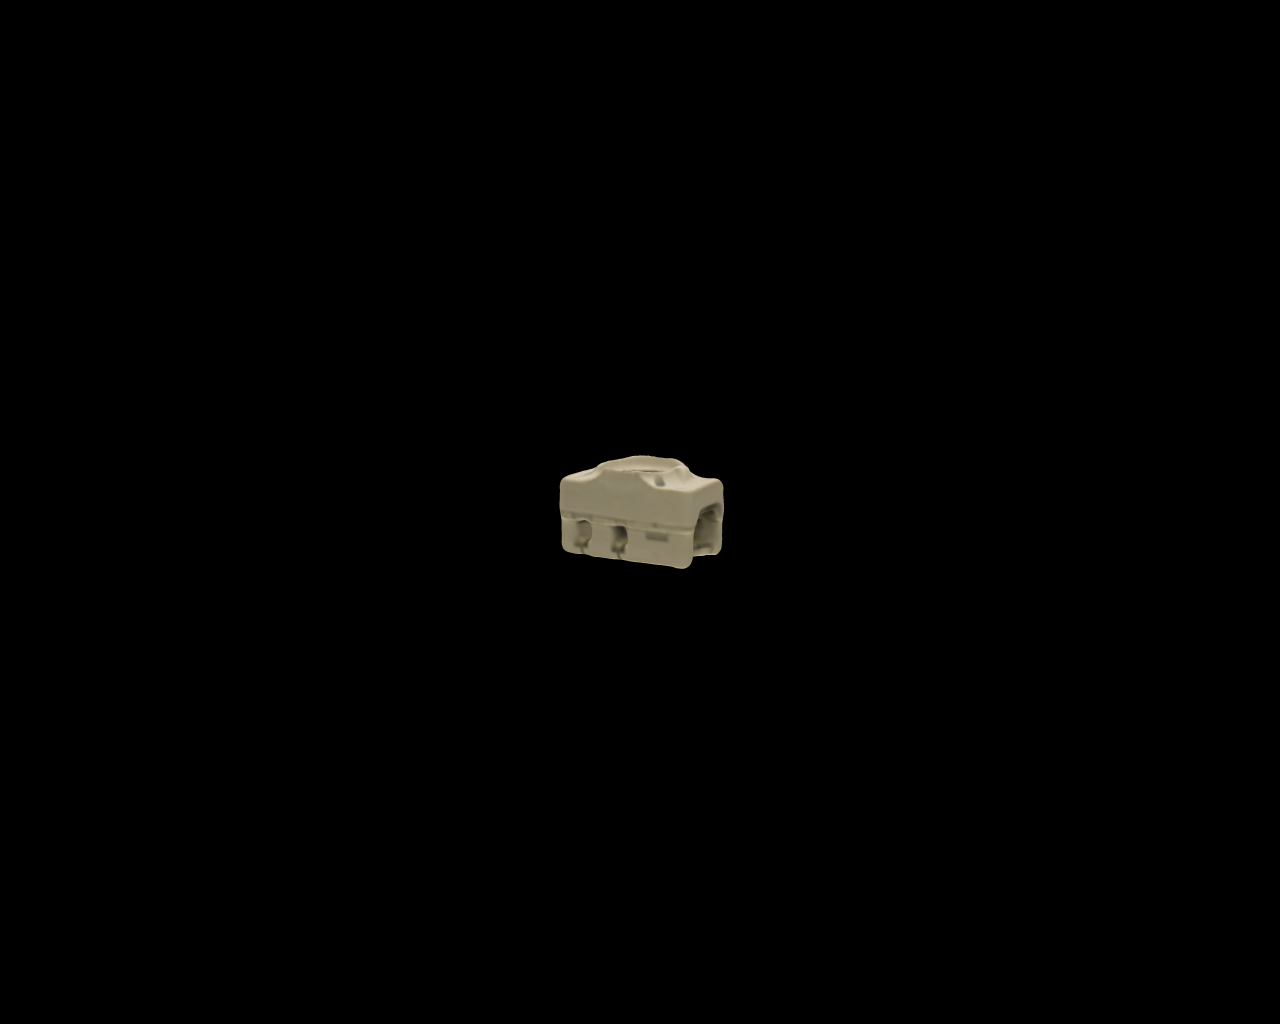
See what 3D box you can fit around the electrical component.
[{"bbox_3d":[0.001,-0.003,0.650,0.089,0.055,0.050,8,15,30],"label":"electrical component"}]
